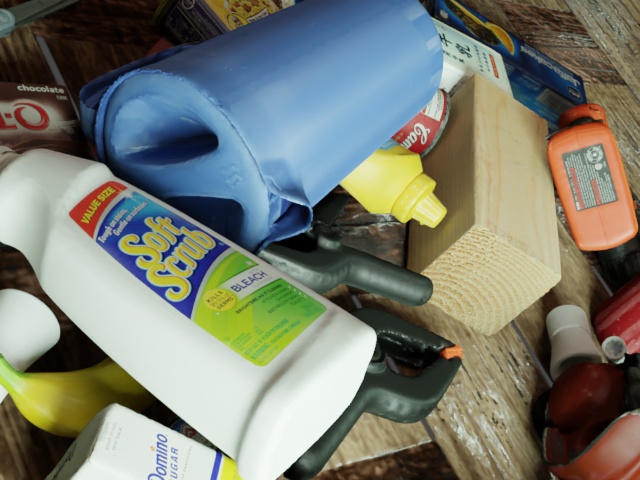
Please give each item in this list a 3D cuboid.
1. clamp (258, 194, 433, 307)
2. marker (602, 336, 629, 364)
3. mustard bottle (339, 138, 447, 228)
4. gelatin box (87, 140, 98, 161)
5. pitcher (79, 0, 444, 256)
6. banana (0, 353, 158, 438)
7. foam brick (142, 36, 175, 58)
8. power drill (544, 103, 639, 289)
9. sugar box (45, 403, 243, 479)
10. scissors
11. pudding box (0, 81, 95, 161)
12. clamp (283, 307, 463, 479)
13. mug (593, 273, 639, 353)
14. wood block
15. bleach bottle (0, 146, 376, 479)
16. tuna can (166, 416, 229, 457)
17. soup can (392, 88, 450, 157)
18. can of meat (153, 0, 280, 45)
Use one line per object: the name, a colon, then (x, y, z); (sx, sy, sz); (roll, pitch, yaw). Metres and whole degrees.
clamp: (-0.005, 0.001, 0.774); (0.171, 0.039, 0.120); (9, 27, -43)
marker: (0.249, 0.102, 0.885); (0.020, 0.020, 0.121); (64, 10, 26)
mustard bottle: (0.021, -0.075, 0.843); (0.192, 0.058, 0.096); (39, 16, 12)
gelatin box: (-0.121, -0.038, 0.734); (0.073, 0.030, 0.089); (-8, 59, -43)
pitcher: (-0.029, -0.093, 0.707); (0.242, 0.145, 0.149); (-39, 99, -44)
banana: (-0.110, 0.066, 0.619); (0.197, 0.037, 0.069); (-30, 118, -60)
foam brick: (-0.106, -0.100, 0.789); (0.078, 0.053, 0.051); (34, 38, -8)
power drill: (0.253, -0.035, 0.961); (0.187, 0.057, 0.184); (-14, 86, -74)
sugar box: (-0.055, 0.155, 0.551); (0.176, 0.093, 0.048); (31, 38, -14)
scissors: (-0.223, -0.138, 0.752); (0.201, 0.016, 0.096); (-18, 68, -48)
pudding box: (-0.203, -0.057, 0.671); (0.113, 0.039, 0.090); (-1, 55, -41)
clamp: (0.016, 0.078, 0.735); (0.209, 0.036, 0.165); (-2, 49, -46)
mug: (0.309, 0.079, 0.954); (0.117, 0.082, 0.093); (39, 37, -4)
wood block: (0.138, -0.034, 0.906); (0.090, 0.091, 0.206); (30, 38, -18)
bleach bottle: (-0.099, 0.021, 0.568); (0.251, 0.068, 0.102); (32, 37, 19)
tuna can: (-0.057, 0.108, 0.601); (0.034, 0.086, 0.085); (48, 38, 11)
soup can: (0.054, -0.121, 0.935); (0.102, 0.069, 0.068); (22, 42, -23)
can of meat: (-0.073, -0.176, 0.888); (0.084, 0.058, 0.101); (50, 39, 6)
